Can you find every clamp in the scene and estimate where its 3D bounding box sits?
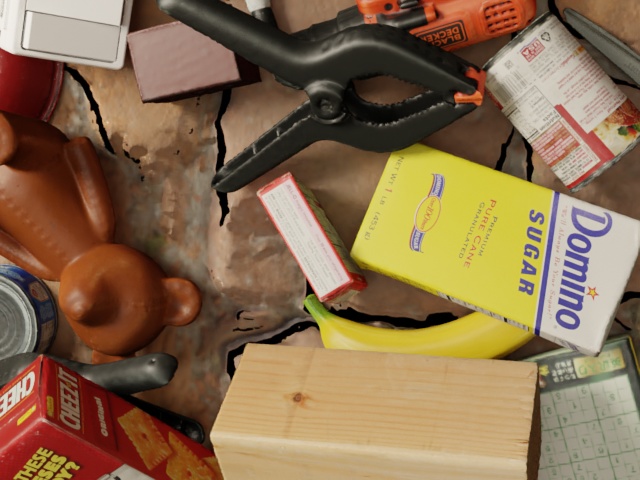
[{"bbox_3d":[0.000,-0.105,0.695,0.210,0.036,0.164,-5,132,19],"label":"clamp"},{"bbox_3d":[-0.168,0.120,0.795,0.172,0.039,0.120,1,137,19],"label":"clamp"}]

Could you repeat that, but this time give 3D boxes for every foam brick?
[{"bbox_3d":[-0.090,-0.130,0.761,0.078,0.053,0.051,-10,96,15],"label":"foam brick"}]

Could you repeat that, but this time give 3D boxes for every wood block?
[{"bbox_3d":[0.043,0.137,0.729,0.206,0.090,0.090,3,131,17],"label":"wood block"}]

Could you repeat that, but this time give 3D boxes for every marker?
[{"bbox_3d":[-0.051,-0.195,0.759,0.020,0.020,0.121,-14,95,14],"label":"marker"}]

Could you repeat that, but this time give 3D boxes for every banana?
[{"bbox_3d":[0.084,0.065,0.759,0.198,0.037,0.069,-7,97,14],"label":"banana"}]

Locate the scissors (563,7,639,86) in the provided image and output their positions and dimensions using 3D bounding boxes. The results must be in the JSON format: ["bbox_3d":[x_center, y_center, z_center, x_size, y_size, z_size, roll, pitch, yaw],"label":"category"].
[{"bbox_3d":[0.236,-0.072,0.714,0.202,0.016,0.096,26,103,8],"label":"scissors"}]

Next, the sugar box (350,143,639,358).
[{"bbox_3d":[0.119,0.004,0.717,0.176,0.048,0.093,20,84,17],"label":"sugar box"}]

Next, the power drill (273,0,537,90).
[{"bbox_3d":[0.032,-0.188,0.678,0.184,0.057,0.187,-16,133,11],"label":"power drill"}]

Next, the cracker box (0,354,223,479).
[{"bbox_3d":[-0.170,0.194,0.765,0.164,0.072,0.213,-40,126,16],"label":"cracker box"}]

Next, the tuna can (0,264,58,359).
[{"bbox_3d":[-0.252,0.063,0.837,0.086,0.033,0.086,2,99,12],"label":"tuna can"}]

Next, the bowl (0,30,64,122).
[{"bbox_3d":[-0.278,-0.136,0.803,0.162,0.055,0.162,2,98,12],"label":"bowl"}]

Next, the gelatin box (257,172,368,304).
[{"bbox_3d":[-0.005,0.001,0.743,0.030,0.073,0.089,-32,81,6],"label":"gelatin box"}]

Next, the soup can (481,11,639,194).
[{"bbox_3d":[0.159,-0.090,0.702,0.068,0.068,0.102,-41,88,15],"label":"soup can"}]
